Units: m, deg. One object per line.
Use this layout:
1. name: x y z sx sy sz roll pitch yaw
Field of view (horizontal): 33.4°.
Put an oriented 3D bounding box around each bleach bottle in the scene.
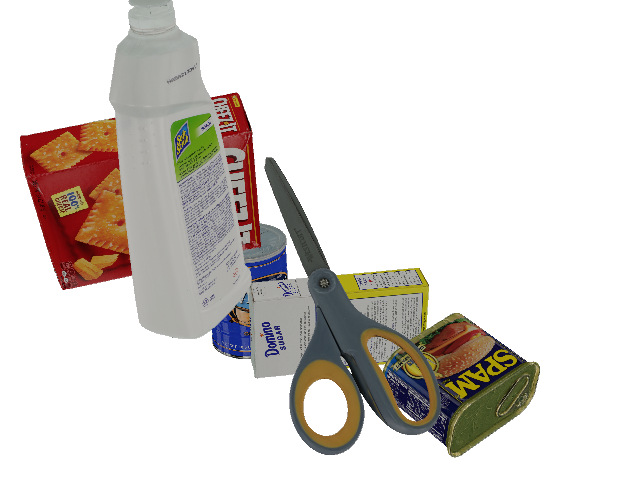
1. bleach bottle: -0.104 -0.056 0.775 0.068 0.251 0.102 10 33 21

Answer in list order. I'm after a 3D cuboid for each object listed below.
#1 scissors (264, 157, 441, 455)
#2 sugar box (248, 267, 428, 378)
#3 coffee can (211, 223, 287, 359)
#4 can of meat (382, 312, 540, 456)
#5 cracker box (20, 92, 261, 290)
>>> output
1. scissors: -0.009 0.044 0.647 0.096 0.202 0.016 -35 -20 -14
2. sugar box: 0.017 0.082 1.071 0.176 0.093 0.048 -3 27 -7
3. coffee can: -0.090 0.062 1.335 0.103 0.140 0.103 -2 26 1
4. can of meat: 0.111 0.113 0.861 0.101 0.057 0.084 -26 46 -32
5. cracker box: -0.171 -0.044 1.055 0.213 0.072 0.164 -12 -42 -10
